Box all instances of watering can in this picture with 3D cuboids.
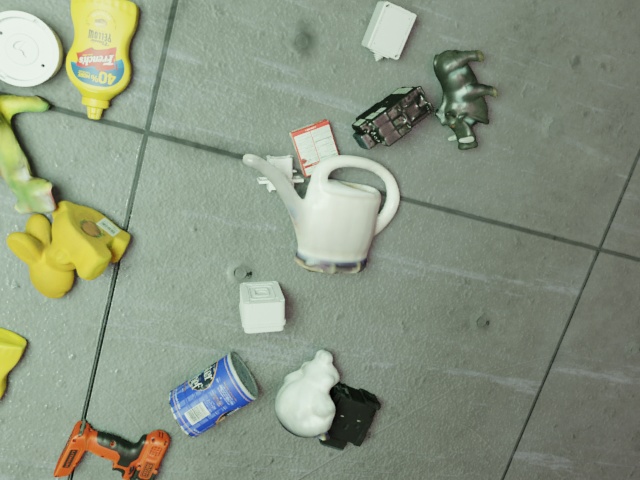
[{"bbox_3d":[0.003,-0.047,0.928,0.348,0.105,0.222,2,105,-35],"label":"watering can"}]

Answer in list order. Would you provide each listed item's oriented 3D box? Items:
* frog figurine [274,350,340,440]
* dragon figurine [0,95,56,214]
[{"bbox_3d":[-0.018,0.304,1.028,0.122,0.139,0.158,9,106,-32],"label":"frog figurine"},{"bbox_3d":[-0.581,-0.169,0.788,0.409,0.124,0.240,29,106,-7],"label":"dragon figurine"}]
